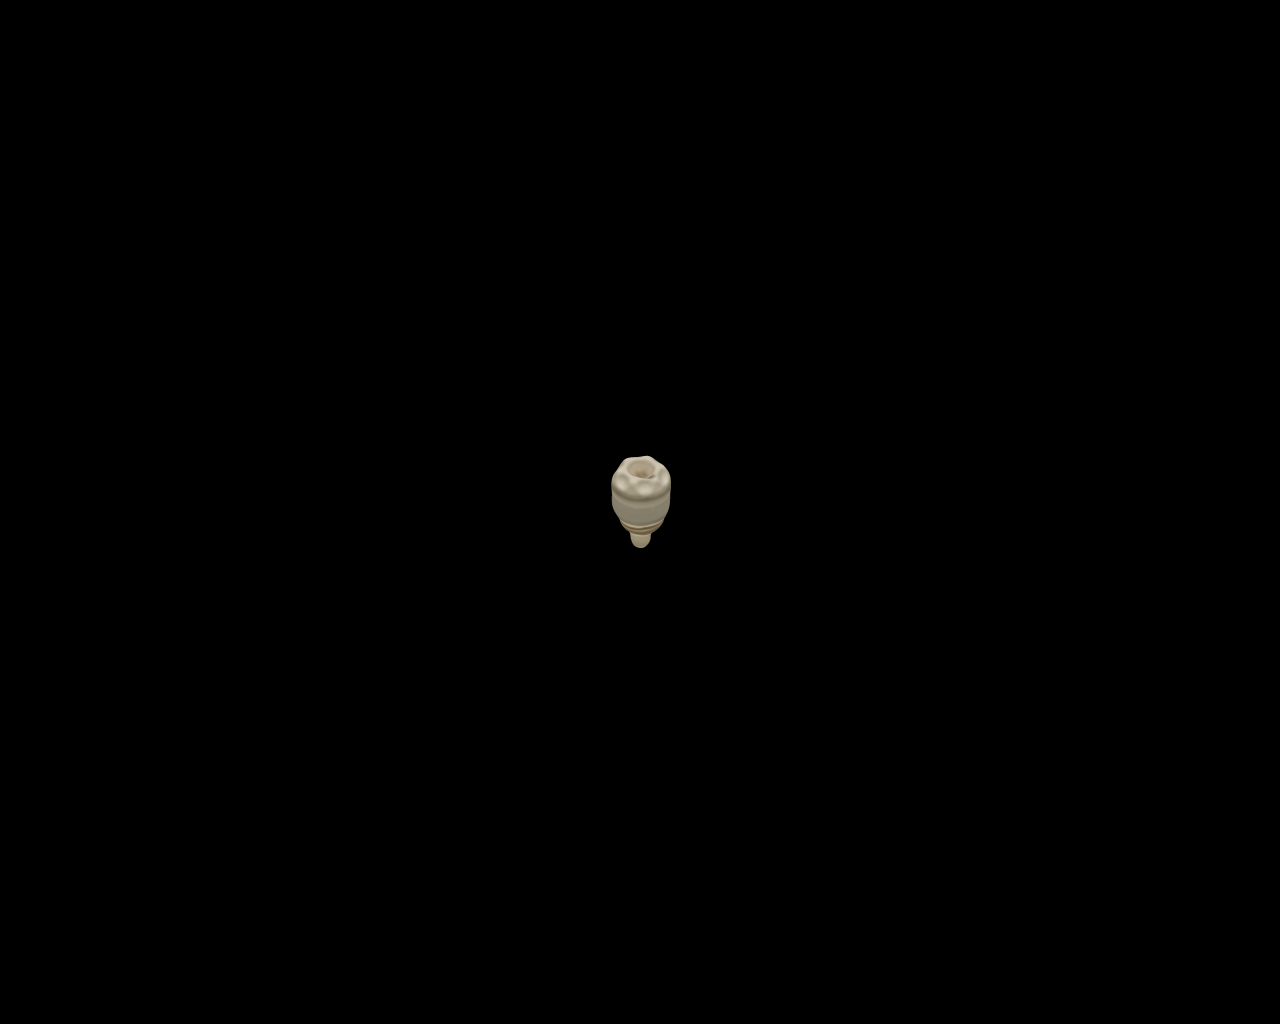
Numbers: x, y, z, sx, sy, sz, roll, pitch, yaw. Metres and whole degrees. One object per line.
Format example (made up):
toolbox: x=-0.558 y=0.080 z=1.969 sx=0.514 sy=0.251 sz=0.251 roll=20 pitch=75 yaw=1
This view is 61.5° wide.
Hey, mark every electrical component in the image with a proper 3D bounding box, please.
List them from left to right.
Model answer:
electrical component: x=0.001 y=-0.003 z=0.650 sx=0.035 sy=0.061 sz=0.035 roll=0 pitch=38 yaw=0
